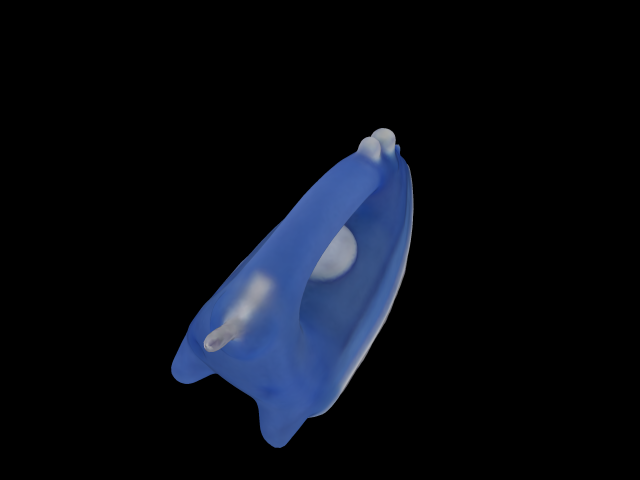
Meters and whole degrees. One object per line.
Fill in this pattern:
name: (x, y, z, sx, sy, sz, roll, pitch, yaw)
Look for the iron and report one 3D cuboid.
iron: (0.004, 0.001, 0.400, 0.118, 0.141, 0.259, 29, 66, 14)
